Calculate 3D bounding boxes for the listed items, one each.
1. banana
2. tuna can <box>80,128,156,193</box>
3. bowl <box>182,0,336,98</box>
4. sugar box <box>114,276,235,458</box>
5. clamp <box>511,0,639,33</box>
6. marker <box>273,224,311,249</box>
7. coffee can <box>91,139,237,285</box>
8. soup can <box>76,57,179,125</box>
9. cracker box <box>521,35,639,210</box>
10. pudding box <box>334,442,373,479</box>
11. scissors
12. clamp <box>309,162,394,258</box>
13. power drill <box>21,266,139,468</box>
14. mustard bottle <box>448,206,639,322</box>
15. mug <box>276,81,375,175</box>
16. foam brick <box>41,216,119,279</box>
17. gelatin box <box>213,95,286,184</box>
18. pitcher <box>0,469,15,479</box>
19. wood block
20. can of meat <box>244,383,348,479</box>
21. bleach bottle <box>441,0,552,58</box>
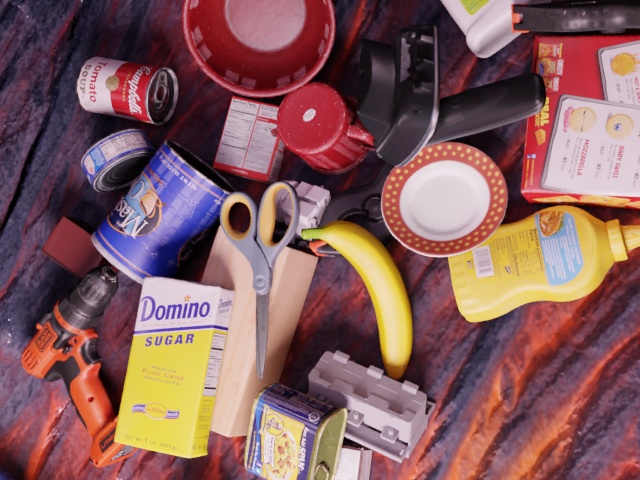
[{"bbox_3d":[0.054,0.051,1.110,0.069,0.037,0.197,-33,106,-3],"label":"banana"},{"bbox_3d":[-0.232,-0.091,1.239,0.086,0.086,0.034,-34,74,13],"label":"tuna can"},{"bbox_3d":[-0.061,-0.235,1.123,0.162,0.055,0.162,3,115,5],"label":"bowl"},{"bbox_3d":[-0.150,0.129,1.103,0.093,0.048,0.176,7,86,21],"label":"sugar box"},{"bbox_3d":[0.294,-0.222,1.040,0.210,0.164,0.036,4,107,29],"label":"clamp"},{"bbox_3d":[-0.008,0.001,1.180,0.121,0.020,0.020,14,88,21],"label":"marker"},{"bbox_3d":[-0.174,-0.028,1.200,0.103,0.102,0.140,41,97,20],"label":"coffee can"},{"bbox_3d":[-0.227,-0.177,1.259,0.102,0.068,0.068,13,87,22],"label":"soup can"},{"bbox_3d":[0.314,-0.114,1.049,0.214,0.072,0.164,4,83,20],"label":"cracker box"},{"bbox_3d":[0.003,0.268,1.130,0.090,0.039,0.113,6,86,21],"label":"pudding box"},{"bbox_3d":[-0.075,0.034,1.103,0.096,0.016,0.202,14,86,23],"label":"scissors"},{"bbox_3d":[0.072,-0.026,1.137,0.171,0.039,0.120,-40,67,2],"label":"clamp"},{"bbox_3d":[-0.248,0.146,1.207,0.185,0.057,0.188,-47,68,32],"label":"power drill"},{"bbox_3d":[0.228,0.016,1.069,0.192,0.058,0.096,-15,62,18],"label":"mustard bottle"},{"bbox_3d":[0.013,-0.120,1.155,0.117,0.081,0.093,21,90,21],"label":"mug"},{"bbox_3d":[-0.276,0.014,1.259,0.078,0.053,0.051,32,94,20],"label":"foam brick"},{"bbox_3d":[-0.074,-0.114,1.215,0.073,0.030,0.089,15,88,22],"label":"gelatin box"},{"bbox_3d":[-0.329,0.371,1.189,0.149,0.145,0.243,-41,68,-5],"label":"pitcher"},{"bbox_3d":[-0.086,0.099,1.157,0.090,0.090,0.206,17,89,22],"label":"wood block"},{"bbox_3d":[-0.026,0.205,1.085,0.084,0.057,0.102,19,112,25],"label":"can of meat"},{"bbox_3d":[0.138,-0.322,1.149,0.103,0.068,0.251,-37,70,11],"label":"bleach bottle"}]
